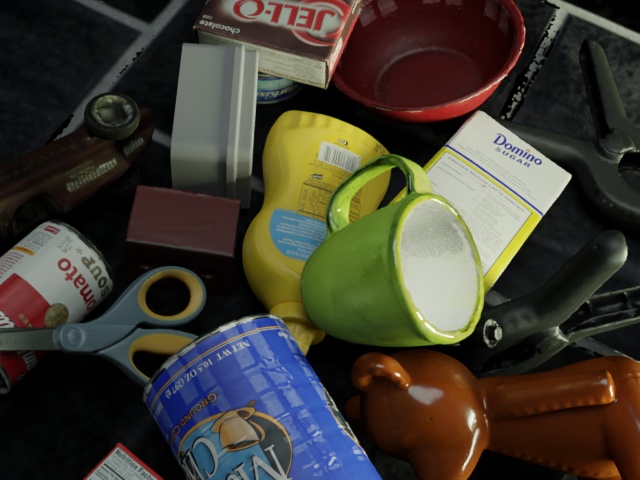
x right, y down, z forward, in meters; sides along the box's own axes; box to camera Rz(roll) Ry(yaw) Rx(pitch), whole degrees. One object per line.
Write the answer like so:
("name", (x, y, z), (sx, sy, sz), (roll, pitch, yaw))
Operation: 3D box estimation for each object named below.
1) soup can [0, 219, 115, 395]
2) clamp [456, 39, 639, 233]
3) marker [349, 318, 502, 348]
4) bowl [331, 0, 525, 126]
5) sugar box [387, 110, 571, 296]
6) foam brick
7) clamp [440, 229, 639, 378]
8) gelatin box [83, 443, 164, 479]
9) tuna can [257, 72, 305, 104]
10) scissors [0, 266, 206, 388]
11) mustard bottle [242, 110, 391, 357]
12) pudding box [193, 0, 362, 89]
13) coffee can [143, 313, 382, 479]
("soup can", (-0.194, 0.043, 0.706), (0.068, 0.068, 0.102), (34, 58, 14))
("clamp", (0.223, -0.067, 0.862), (0.164, 0.036, 0.210), (-26, 61, -20))
("marker", (0.068, 0.062, 0.718), (0.121, 0.020, 0.020), (-3, 44, 41))
("bowl", (0.085, -0.144, 0.866), (0.162, 0.055, 0.162), (-7, 51, 8))
("sugar box", (0.109, -0.020, 0.785), (0.093, 0.048, 0.176), (38, 43, 9))
("foam brick", (-0.097, 0.000, 0.758), (0.078, 0.053, 0.051), (8, 56, -3))
("clamp", (0.161, 0.056, 0.723), (0.120, 0.172, 0.039), (26, 43, -38))
("gelatin box", (-0.124, 0.180, 0.648), (0.073, 0.030, 0.089), (35, 58, 16))
("tuna can", (-0.049, -0.155, 0.880), (0.086, 0.034, 0.086), (4, 56, -6))
("scissors", (-0.150, 0.046, 0.685), (0.201, 0.016, 0.096), (20, 65, -29))
("mustard bottle", (-0.005, 0.001, 0.766), (0.096, 0.058, 0.191), (22, 54, -17))
("pudding box", (-0.032, -0.174, 0.844), (0.113, 0.039, 0.090), (14, 56, 11))
("coffee can", (-0.031, 0.131, 0.649), (0.102, 0.103, 0.140), (-24, 65, -22))
